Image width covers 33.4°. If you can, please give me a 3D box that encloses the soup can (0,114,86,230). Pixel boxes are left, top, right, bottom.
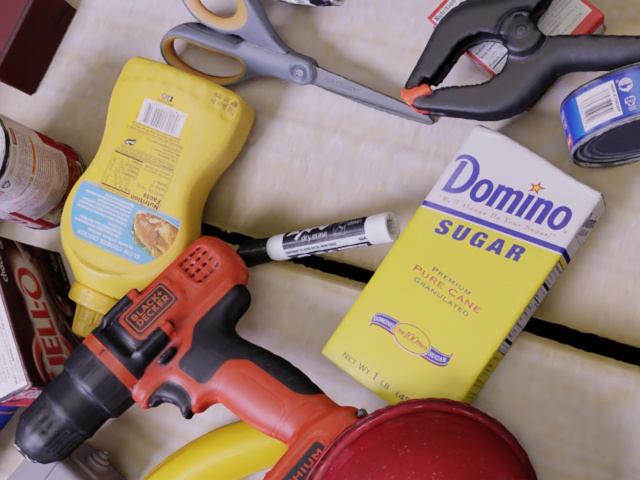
[{"bbox_3d":[-0.218,-0.049,0.743,0.069,0.102,0.068,-3,79,17],"label":"soup can"}]

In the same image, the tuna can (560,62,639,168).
[{"bbox_3d":[0.186,-0.074,0.627,0.086,0.086,0.034,-15,74,15],"label":"tuna can"}]

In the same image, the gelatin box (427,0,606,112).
[{"bbox_3d":[0.126,-0.140,0.688,0.073,0.030,0.089,-47,71,6],"label":"gelatin box"}]

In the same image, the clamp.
[{"bbox_3d":[0.134,-0.117,0.645,0.171,0.039,0.120,-38,68,13],"label":"clamp"}]

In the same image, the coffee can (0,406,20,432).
[{"bbox_3d":[-0.281,0.130,0.730,0.103,0.102,0.140,39,94,20],"label":"coffee can"}]

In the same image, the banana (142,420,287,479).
[{"bbox_3d":[-0.086,0.173,0.698,0.069,0.037,0.198,40,97,-9],"label":"banana"}]

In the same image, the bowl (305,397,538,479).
[{"bbox_3d":[0.066,0.172,0.591,0.162,0.055,0.162,-1,94,-19],"label":"bowl"}]

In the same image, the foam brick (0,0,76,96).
[{"bbox_3d":[-0.229,-0.156,0.793,0.051,0.053,0.078,26,87,20],"label":"foam brick"}]

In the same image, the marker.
[{"bbox_3d":[-0.005,0.001,0.694,0.121,0.020,0.020,-11,76,33],"label":"marker"}]

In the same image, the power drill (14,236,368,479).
[{"bbox_3d":[-0.073,0.109,0.653,0.188,0.057,0.184,39,78,23],"label":"power drill"}]

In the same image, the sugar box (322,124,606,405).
[{"bbox_3d":[0.089,0.024,0.661,0.093,0.048,0.176,34,93,21],"label":"sugar box"}]

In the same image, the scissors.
[{"bbox_3d":[-0.019,-0.133,0.717,0.202,0.016,0.096,10,123,20],"label":"scissors"}]

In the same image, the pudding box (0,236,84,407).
[{"bbox_3d":[-0.199,0.057,0.724,0.039,0.090,0.113,-28,73,12],"label":"pudding box"}]

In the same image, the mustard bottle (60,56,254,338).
[{"bbox_3d":[-0.124,-0.022,0.731,0.096,0.058,0.191,23,87,14],"label":"mustard bottle"}]
